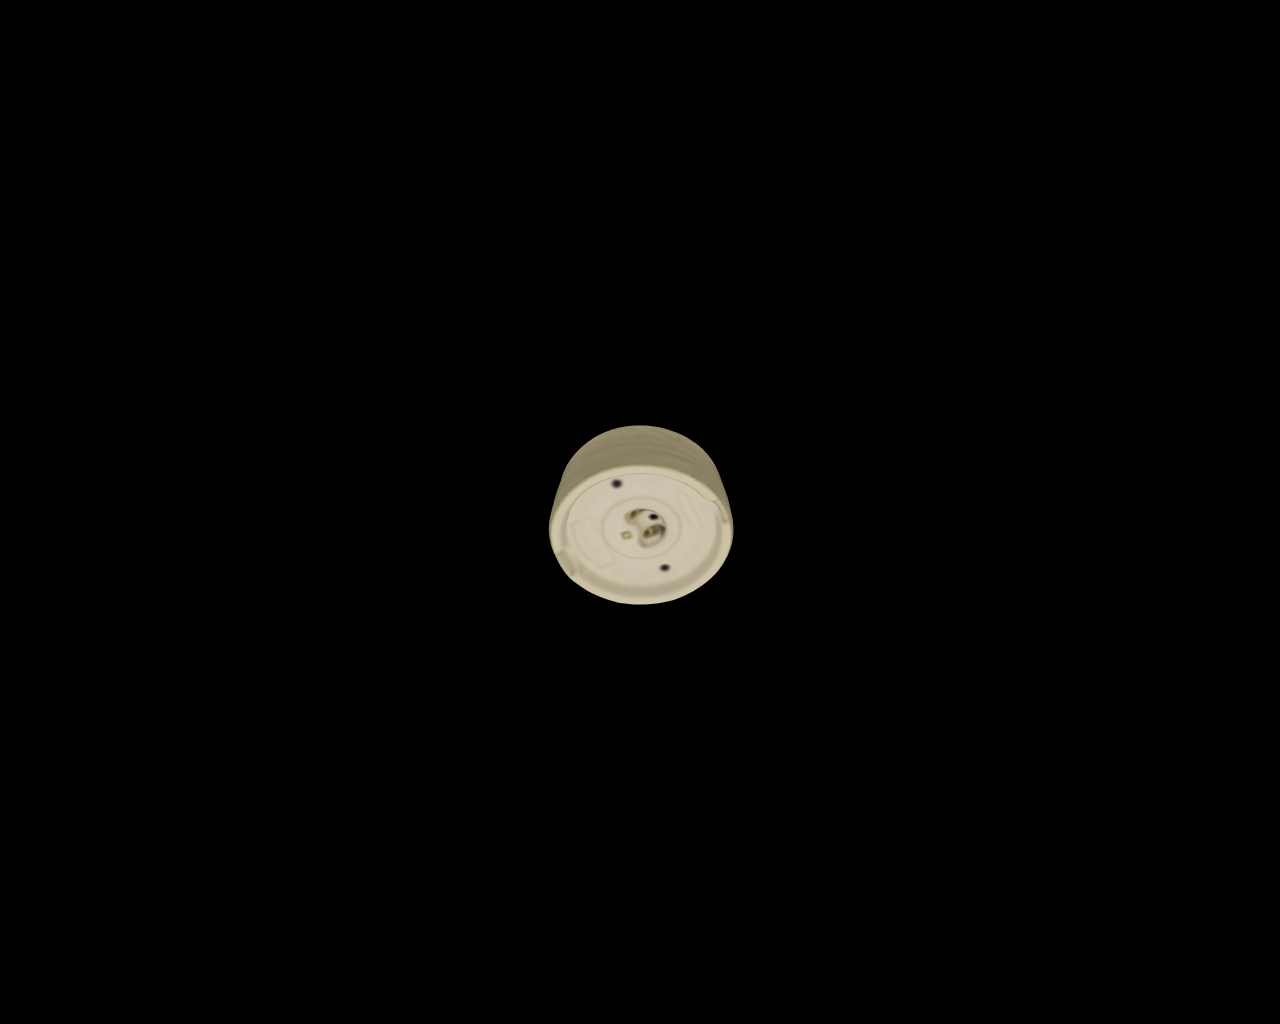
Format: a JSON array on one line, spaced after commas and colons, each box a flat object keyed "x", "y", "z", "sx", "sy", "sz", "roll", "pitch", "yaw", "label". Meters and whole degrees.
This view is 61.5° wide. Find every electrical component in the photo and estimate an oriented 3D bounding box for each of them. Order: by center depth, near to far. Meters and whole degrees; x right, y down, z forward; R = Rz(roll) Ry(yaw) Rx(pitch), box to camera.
[{"x": 0.001, "y": -0.003, "z": 0.650, "sx": 0.108, "sy": 0.108, "sz": 0.060, "roll": 0, "pitch": 38, "yaw": 0, "label": "electrical component"}]
